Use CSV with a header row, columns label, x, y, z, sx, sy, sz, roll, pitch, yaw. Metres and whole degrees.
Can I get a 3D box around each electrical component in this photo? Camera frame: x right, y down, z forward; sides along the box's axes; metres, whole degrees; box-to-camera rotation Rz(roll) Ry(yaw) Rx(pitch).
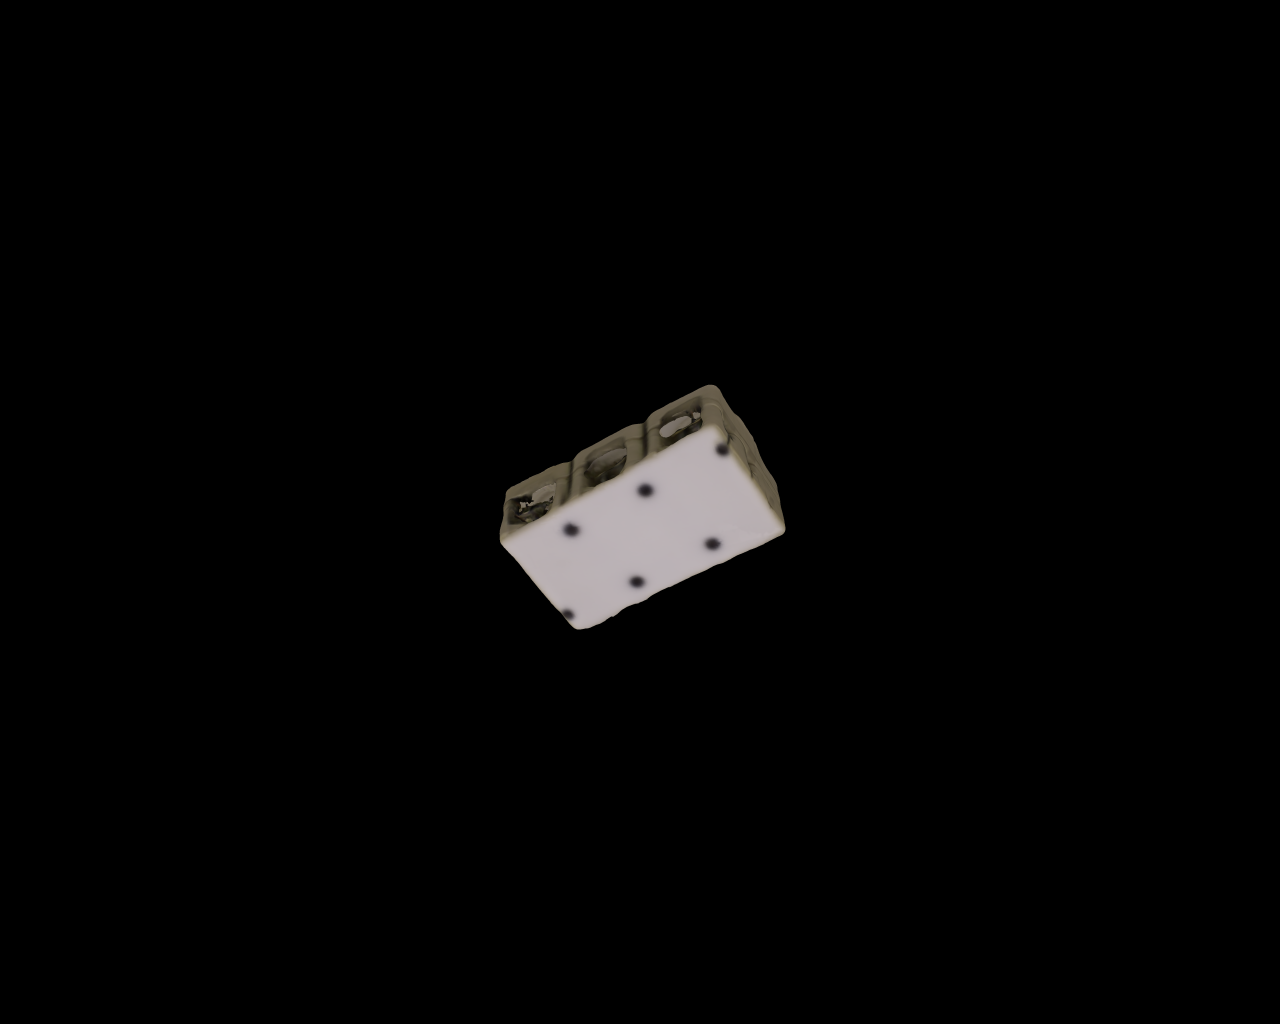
label,x,y,z,sx,sy,sz,roll,pitch,yaw
electrical component,0.001,-0.003,0.650,0.150,0.089,0.062,-26,30,17
